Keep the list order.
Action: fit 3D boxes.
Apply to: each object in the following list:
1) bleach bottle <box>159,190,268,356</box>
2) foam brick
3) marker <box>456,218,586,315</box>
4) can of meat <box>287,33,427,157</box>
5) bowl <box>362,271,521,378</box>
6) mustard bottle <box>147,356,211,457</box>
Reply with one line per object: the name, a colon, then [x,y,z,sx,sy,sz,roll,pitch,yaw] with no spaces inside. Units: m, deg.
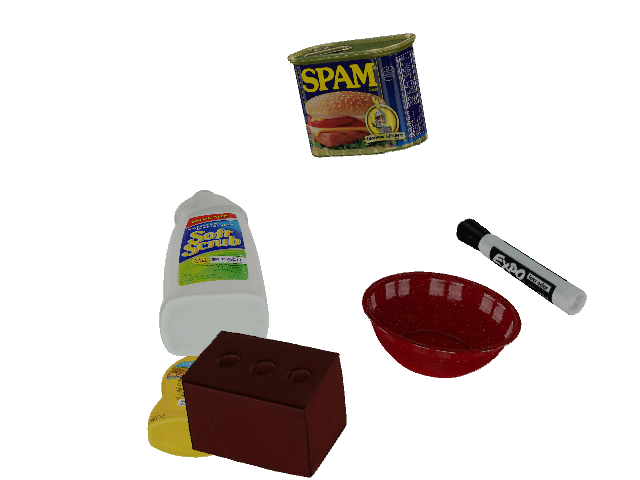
bleach bottle: [-0.114,0.017,1.064,0.102,0.068,0.251,-4,29,-9]
foam brick: [-0.031,0.092,0.604,0.078,0.051,0.053,9,30,21]
marker: [0.139,0.016,0.760,0.020,0.020,0.121,0,26,-38]
can of meat: [0.031,-0.115,0.852,0.102,0.084,0.057,0,21,33]
bowl: [0.120,0.092,1.088,0.162,0.055,0.162,5,26,-3]
mustard bottle: [-0.150,0.188,1.313,0.096,0.058,0.191,2,25,1]
